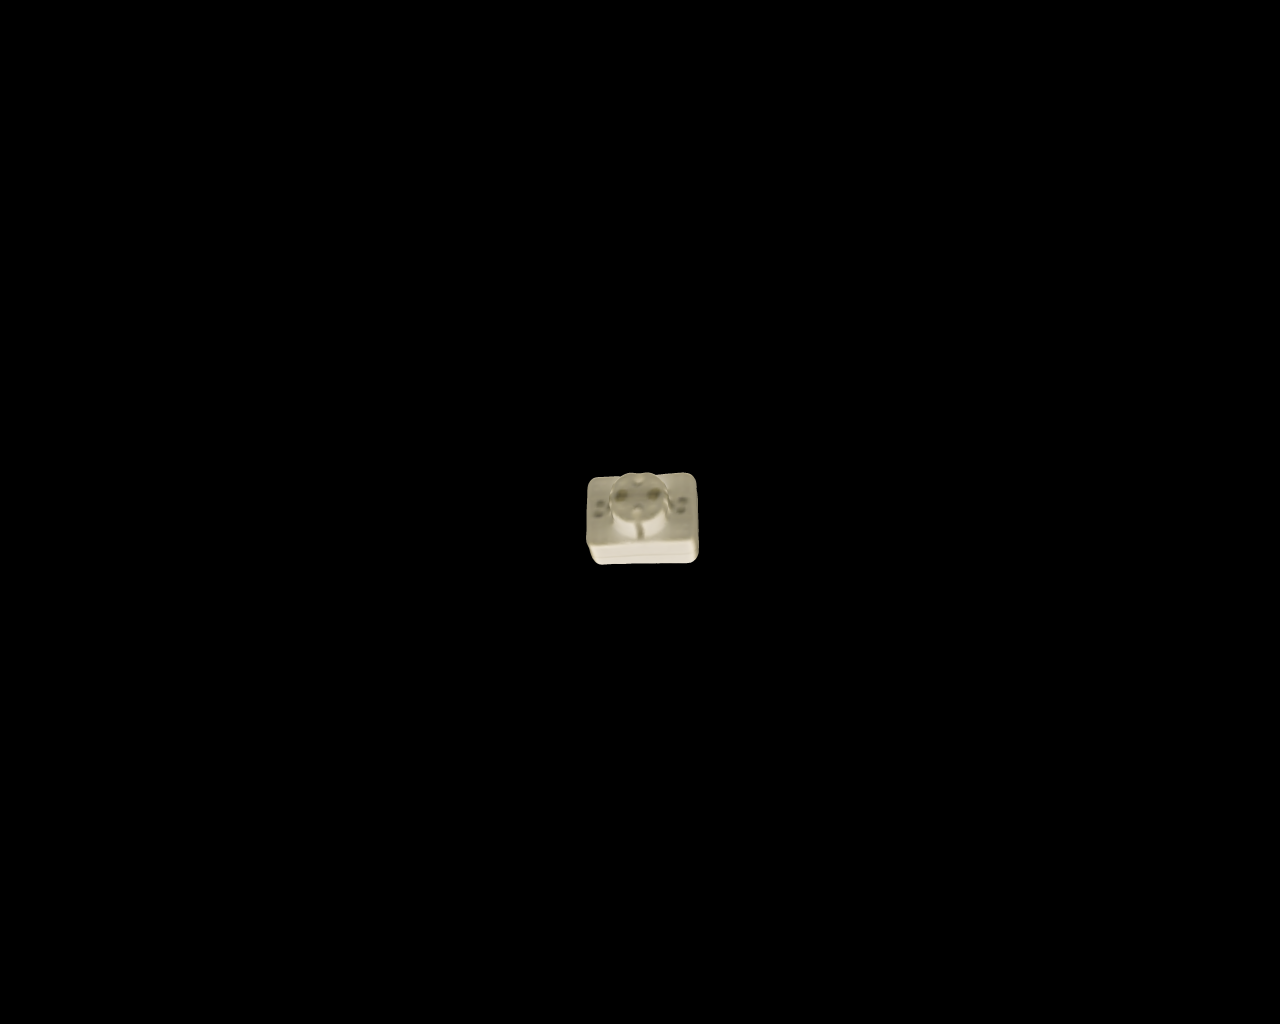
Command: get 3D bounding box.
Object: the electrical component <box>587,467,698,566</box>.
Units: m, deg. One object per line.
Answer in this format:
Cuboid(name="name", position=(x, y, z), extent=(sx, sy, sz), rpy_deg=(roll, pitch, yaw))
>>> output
Cuboid(name="electrical component", position=(0.001, -0.003, 0.650), extent=(0.066, 0.047, 0.076), rpy_deg=(-2, -23, 5))
